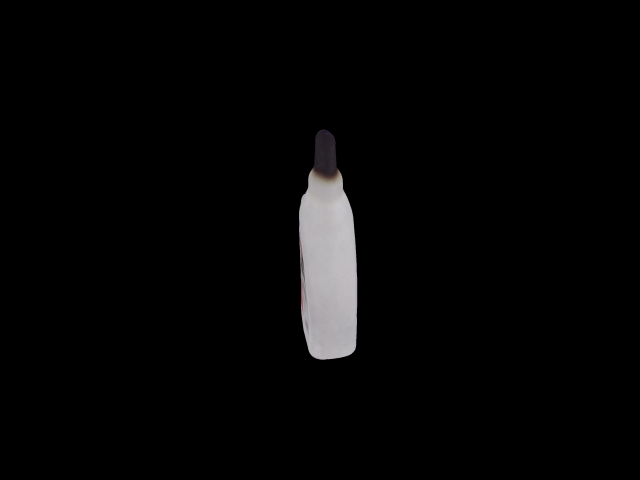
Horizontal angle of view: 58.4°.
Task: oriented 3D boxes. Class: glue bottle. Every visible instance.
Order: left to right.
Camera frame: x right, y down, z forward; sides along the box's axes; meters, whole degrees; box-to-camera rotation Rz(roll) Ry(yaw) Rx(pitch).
[{"bbox_3d":[0.004,0.001,0.400,0.037,0.173,0.078,-7,39,-8],"label":"glue bottle"}]
